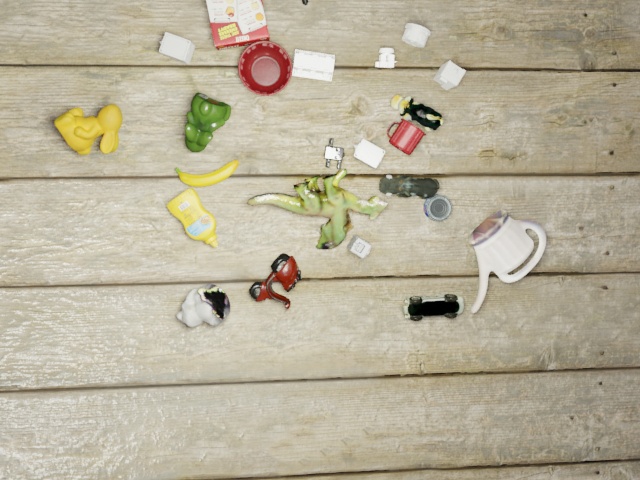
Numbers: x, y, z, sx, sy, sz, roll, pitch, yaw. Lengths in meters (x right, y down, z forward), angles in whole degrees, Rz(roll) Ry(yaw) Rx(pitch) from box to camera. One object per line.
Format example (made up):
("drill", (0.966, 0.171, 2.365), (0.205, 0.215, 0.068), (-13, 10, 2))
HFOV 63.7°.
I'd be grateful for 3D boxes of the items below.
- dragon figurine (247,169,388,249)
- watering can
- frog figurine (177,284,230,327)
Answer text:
("dragon figurine", (0.005, -0.080, 1.588), (0.410, 0.123, 0.240), (-17, 105, -1))
("watering can", (0.557, 0.054, 1.636), (0.348, 0.104, 0.223), (-43, 96, 0))
("frog figurine", (-0.360, 0.213, 1.598), (0.136, 0.125, 0.157), (42, 128, -16))
